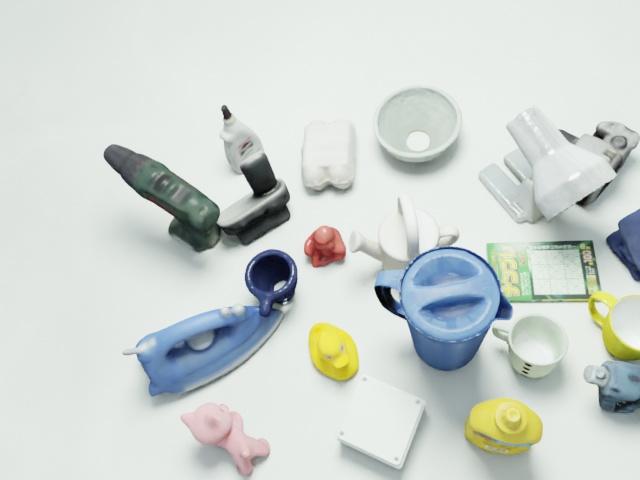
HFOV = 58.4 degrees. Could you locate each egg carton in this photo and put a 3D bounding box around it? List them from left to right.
[{"bbox_3d":[0.017,-0.168,1.109,0.107,0.069,0.150,-3,65,9],"label":"egg carton"}]

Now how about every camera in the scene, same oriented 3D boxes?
[{"bbox_3d":[0.462,-0.158,1.008,0.136,0.101,0.143,37,76,23],"label":"camera"}]

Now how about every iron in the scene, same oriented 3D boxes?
[{"bbox_3d":[-0.192,0.156,0.953,0.258,0.142,0.118,-26,63,-3],"label":"iron"}]

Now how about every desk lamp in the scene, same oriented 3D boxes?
[{"bbox_3d":[0.362,-0.110,0.940,0.118,0.214,0.203,-32,64,-5],"label":"desk lamp"}]

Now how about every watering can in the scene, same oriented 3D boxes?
[{"bbox_3d":[0.138,-0.001,0.939,0.173,0.194,0.100,-28,63,-3],"label":"watering can"}]

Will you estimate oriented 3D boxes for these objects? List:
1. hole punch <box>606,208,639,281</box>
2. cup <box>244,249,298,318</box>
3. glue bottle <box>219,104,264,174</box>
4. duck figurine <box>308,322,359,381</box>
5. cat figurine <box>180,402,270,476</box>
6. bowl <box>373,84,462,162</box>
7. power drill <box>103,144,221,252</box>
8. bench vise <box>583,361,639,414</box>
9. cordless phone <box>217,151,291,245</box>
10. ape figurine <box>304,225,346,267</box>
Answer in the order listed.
[{"bbox_3d":[0.542,-0.001,0.925,0.108,0.091,0.101,-25,63,-2],"label":"hole punch"},{"bbox_3d":[-0.077,0.086,0.992,0.091,0.095,0.118,3,66,12],"label":"cup"},{"bbox_3d":[-0.160,-0.201,1.098,0.037,0.173,0.078,34,75,23],"label":"glue bottle"},{"bbox_3d":[0.017,0.175,0.938,0.077,0.086,0.104,-34,64,-7],"label":"duck figurine"},{"bbox_3d":[-0.150,0.301,0.890,0.127,0.118,0.067,34,75,23],"label":"cat figurine"},{"bbox_3d":[0.186,-0.209,1.096,0.167,0.075,0.167,-4,64,8],"label":"bowl"},{"bbox_3d":[-0.266,-0.067,1.034,0.229,0.209,0.076,28,73,21],"label":"power drill"},{"bbox_3d":[0.479,0.201,0.768,0.207,0.220,0.121,-11,63,5],"label":"bench vise"},{"bbox_3d":[-0.134,-0.085,1.032,0.147,0.185,0.094,-36,64,-8],"label":"cordless phone"},{"bbox_3d":[0.009,0.004,1.017,0.077,0.092,0.076,21,70,19],"label":"ape figurine"}]
